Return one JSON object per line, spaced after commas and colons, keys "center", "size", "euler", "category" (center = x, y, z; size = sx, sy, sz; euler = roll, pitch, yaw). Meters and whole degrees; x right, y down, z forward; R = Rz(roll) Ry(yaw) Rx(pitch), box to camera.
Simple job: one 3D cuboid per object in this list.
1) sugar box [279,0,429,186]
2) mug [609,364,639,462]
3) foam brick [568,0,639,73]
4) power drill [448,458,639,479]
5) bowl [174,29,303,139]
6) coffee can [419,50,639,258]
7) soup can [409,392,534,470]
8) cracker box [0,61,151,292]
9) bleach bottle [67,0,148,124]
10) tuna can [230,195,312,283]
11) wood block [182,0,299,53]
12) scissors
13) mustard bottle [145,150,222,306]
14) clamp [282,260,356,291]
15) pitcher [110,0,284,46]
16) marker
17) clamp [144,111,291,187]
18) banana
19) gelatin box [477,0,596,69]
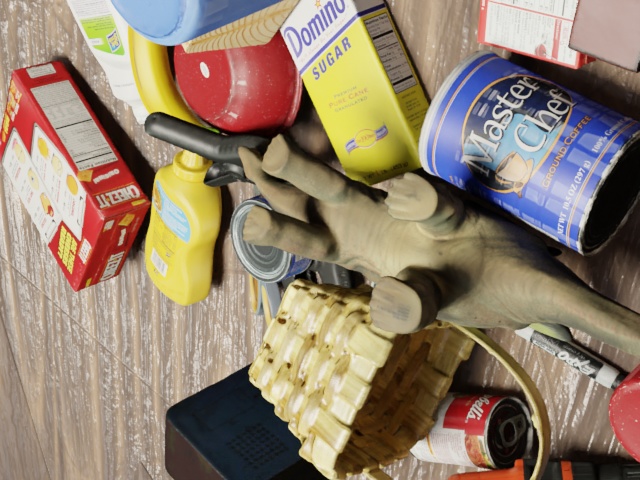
{"center": [0.033, -0.137, 0.905], "size": [0.094, 0.048, 0.176], "euler": [-19, 101, 48], "category": "sugar box"}
{"center": [0.277, 0.119, 0.786], "size": [0.117, 0.081, 0.093], "euler": [-18, 100, 50], "category": "mug"}
{"center": [0.207, -0.150, 0.694], "size": [0.053, 0.078, 0.051], "euler": [28, 131, 29], "category": "foam brick"}
{"center": [0.211, 0.268, 0.936], "size": [0.184, 0.057, 0.187], "euler": [-6, 121, 13], "category": "power drill"}
{"center": [-0.087, -0.161, 0.984], "size": [0.162, 0.055, 0.162], "euler": [23, 122, 44], "category": "bowl"}
{"center": [0.158, -0.065, 0.777], "size": [0.140, 0.102, 0.103], "euler": [32, 133, 28], "category": "coffee can"}
{"center": [0.135, 0.175, 0.979], "size": [0.102, 0.068, 0.068], "euler": [-4, 111, 48], "category": "soup can"}
{"center": [-0.289, -0.074, 1.232], "size": [0.214, 0.072, 0.164], "euler": [56, 144, 16], "category": "cracker box"}
{"center": [-0.217, -0.240, 1.087], "size": [0.103, 0.068, 0.251], "euler": [7, 121, 46], "category": "bleach bottle"}
{"center": [-0.046, -0.003, 1.021], "size": [0.086, 0.033, 0.086], "euler": [20, 119, 39], "category": "tuna can"}
{"center": [-0.104, -0.269, 0.894], "size": [0.090, 0.090, 0.206], "euler": [-47, 66, 47], "category": "wood block"}
{"center": [-0.054, 0.014, 1.077], "size": [0.202, 0.016, 0.096], "euler": [96, 156, -44], "category": "scissors"}
{"center": [-0.145, -0.026, 1.145], "size": [0.096, 0.058, 0.192], "euler": [49, 142, 33], "category": "mustard bottle"}
{"center": [-0.007, 0.001, 1.039], "size": [0.165, 0.036, 0.210], "euler": [39, 136, 28], "category": "clamp"}
{"center": [-0.032, -0.230, 0.759], "size": [0.145, 0.242, 0.149], "euler": [53, 146, 2], "category": "pitcher"}
{"center": [0.217, 0.100, 0.884], "size": [0.121, 0.020, 0.020], "euler": [32, 134, 29], "category": "marker"}
{"center": [-0.080, -0.079, 0.982], "size": [0.172, 0.120, 0.039], "euler": [6, 73, 41], "category": "clamp"}
{"center": [-0.156, -0.184, 1.054], "size": [0.037, 0.069, 0.198], "euler": [16, 125, 49], "category": "banana"}
{"center": [0.159, -0.170, 0.767], "size": [0.089, 0.030, 0.073], "euler": [24, 128, 35], "category": "gelatin box"}
